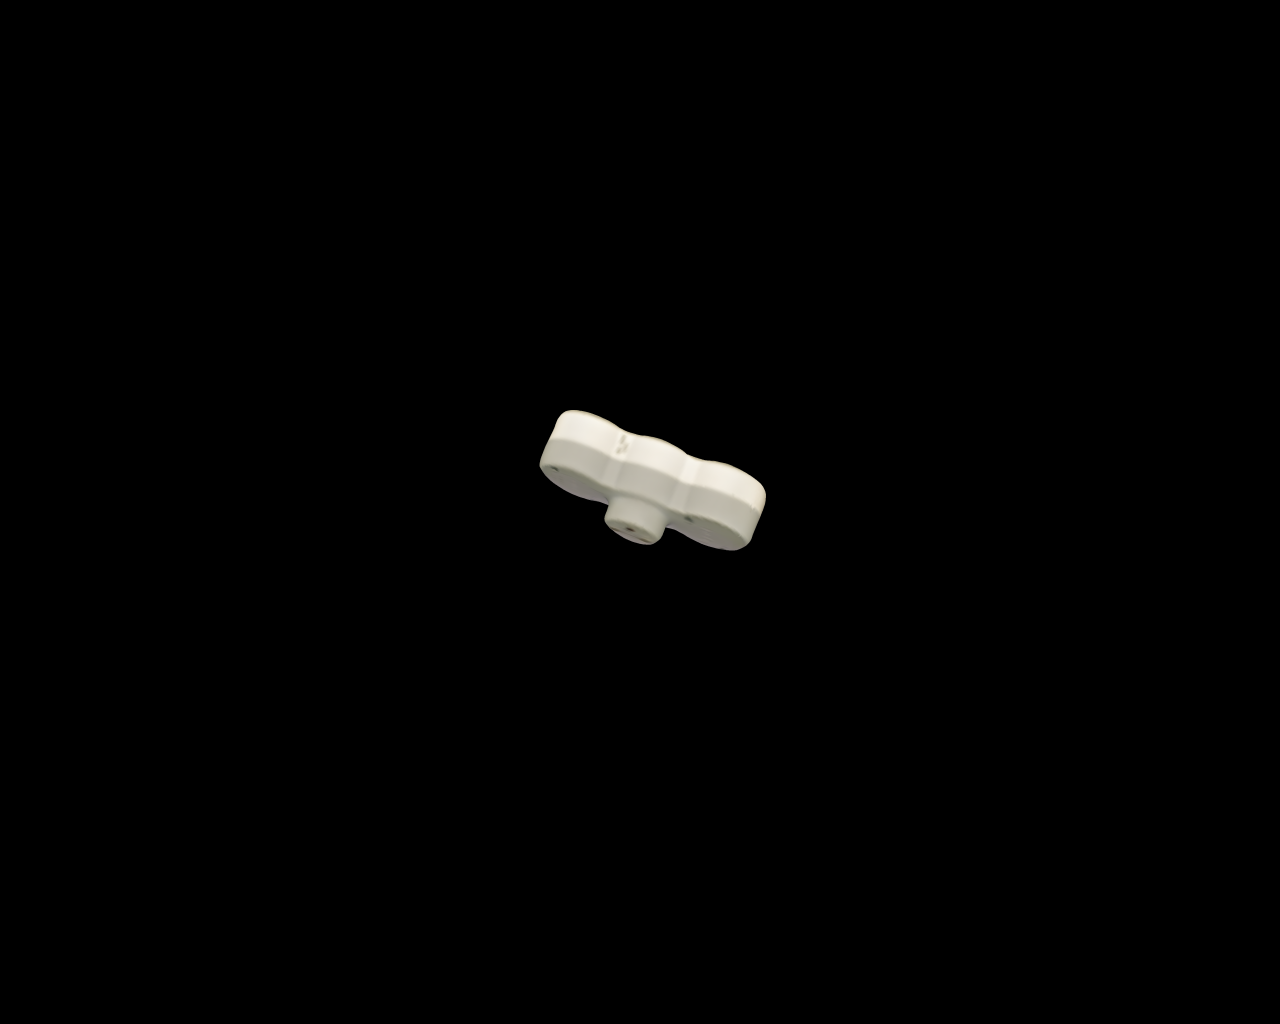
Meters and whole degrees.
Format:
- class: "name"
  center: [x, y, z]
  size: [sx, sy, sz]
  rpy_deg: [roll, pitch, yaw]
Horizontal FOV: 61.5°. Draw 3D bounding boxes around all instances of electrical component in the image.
- class: "electrical component"
  center: [0.001, -0.003, 0.650]
  size: [0.138, 0.074, 0.052]
  rpy_deg: [21, -18, 7]
